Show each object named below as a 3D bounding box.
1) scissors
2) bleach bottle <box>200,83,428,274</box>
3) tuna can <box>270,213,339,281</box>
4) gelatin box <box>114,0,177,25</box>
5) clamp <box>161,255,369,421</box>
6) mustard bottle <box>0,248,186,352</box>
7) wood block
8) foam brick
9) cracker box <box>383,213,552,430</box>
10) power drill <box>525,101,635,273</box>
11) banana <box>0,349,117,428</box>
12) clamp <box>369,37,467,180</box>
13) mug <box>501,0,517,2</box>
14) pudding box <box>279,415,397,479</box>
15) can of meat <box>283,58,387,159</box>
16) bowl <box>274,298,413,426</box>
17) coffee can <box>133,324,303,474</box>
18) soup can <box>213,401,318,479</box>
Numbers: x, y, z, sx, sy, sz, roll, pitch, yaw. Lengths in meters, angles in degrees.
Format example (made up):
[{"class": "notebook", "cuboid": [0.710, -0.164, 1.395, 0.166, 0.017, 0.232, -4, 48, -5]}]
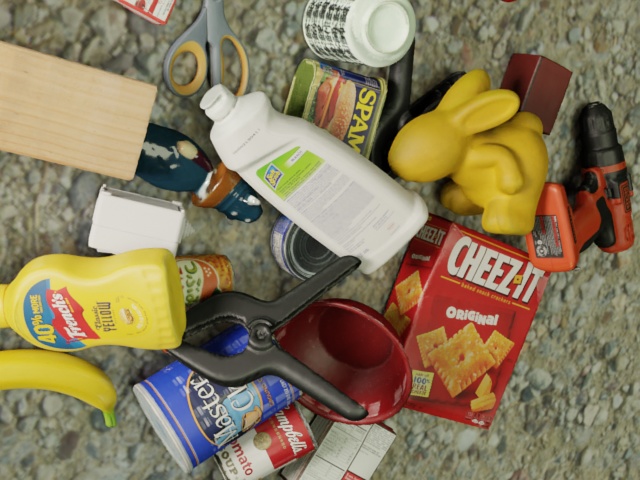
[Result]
[{"class": "scissors", "cuboid": [-0.119, -0.224, 1.025, 0.096, 0.016, 0.202, -21, 111, -21]}, {"class": "bleach bottle", "cuboid": [-0.011, -0.071, 1.041, 0.103, 0.068, 0.250, -45, 121, 10]}, {"class": "tuna can", "cuboid": [-0.007, 0.001, 1.131, 0.086, 0.034, 0.086, -7, 106, -26]}, {"class": "gelatin box", "cuboid": [-0.168, -0.250, 0.985, 0.089, 0.030, 0.073, 24, 90, -30]}, {"class": "clamp", "cuboid": [-0.051, 0.104, 1.030, 0.210, 0.036, 0.164, -7, 70, -5]}, {"class": "mustard bottle", "cuboid": [-0.225, 0.058, 0.987, 0.191, 0.058, 0.096, -3, 123, 6]}, {"class": "wood block", "cuboid": [-0.261, -0.123, 0.935, 0.205, 0.091, 0.090, 13, 97, -30]}, {"class": "foam brick", "cuboid": [0.238, -0.166, 1.204, 0.051, 0.053, 0.078, 16, 96, -30]}, {"class": "cracker box", "cuboid": [0.157, 0.096, 1.218, 0.164, 0.072, 0.214, 20, 93, -31]}, {"class": "power drill", "cuboid": [0.300, -0.054, 1.227, 0.187, 0.057, 0.184, -25, 106, -45]}, {"class": "banana", "cuboid": [-0.275, 0.138, 1.026, 0.197, 0.037, 0.069, 16, 94, -29]}, {"class": "clamp", "cuboid": [0.096, -0.130, 1.147, 0.120, 0.039, 0.171, 15, 103, -37]}, {"class": "mug", "cuboid": [0.216, -0.310, 1.137, 0.093, 0.082, 0.117, 15, 96, -30]}, {"class": "pudding box", "cuboid": [0.021, 0.243, 1.206, 0.090, 0.039, 0.113, 35, 84, -29]}, {"class": "can of meat", "cuboid": [0.011, -0.129, 1.094, 0.083, 0.058, 0.102, 13, 97, -27]}, {"class": "bowl", "cuboid": [0.028, 0.118, 1.137, 0.055, 0.162, 0.162, -55, 129, -51]}, {"class": "coffee can", "cuboid": [-0.103, 0.154, 1.081, 0.140, 0.103, 0.103, -32, 115, -17]}, {"class": "soup can", "cuboid": [-0.062, 0.215, 1.132, 0.102, 0.069, 0.068, -26, 114, -10]}]
